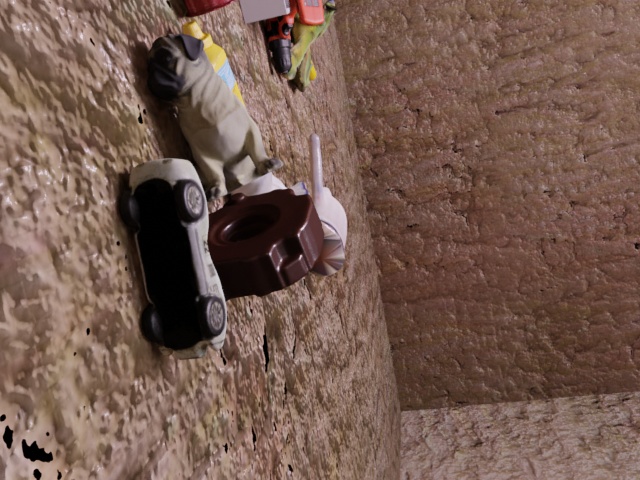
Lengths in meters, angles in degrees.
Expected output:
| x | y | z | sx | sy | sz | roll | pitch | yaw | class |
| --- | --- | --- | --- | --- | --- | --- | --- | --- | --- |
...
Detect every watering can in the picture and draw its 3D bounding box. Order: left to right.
| x | y | z | sx | sy | sz | roll | pitch | yaw | class |
| --- | --- | --- | --- | --- | --- | --- | --- | --- | --- |
| 0.004 | -0.063 | 1.244 | 0.229 | 0.104 | 0.341 | -79 | 158 | -58 | watering can |

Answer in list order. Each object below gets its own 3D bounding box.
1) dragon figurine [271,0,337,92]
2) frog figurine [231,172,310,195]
| x | y | z | sx | sy | sz | roll | pitch | yaw | class |
| --- | --- | --- | --- | --- | --- | --- | --- | --- | --- |
| -0.034 | -0.521 | 1.378 | 0.417 | 0.122 | 0.238 | -55 | 163 | -61 | dragon figurine |
| -0.097 | -0.059 | 0.817 | 0.158 | 0.121 | 0.140 | 22 | 61 | -35 | frog figurine |
